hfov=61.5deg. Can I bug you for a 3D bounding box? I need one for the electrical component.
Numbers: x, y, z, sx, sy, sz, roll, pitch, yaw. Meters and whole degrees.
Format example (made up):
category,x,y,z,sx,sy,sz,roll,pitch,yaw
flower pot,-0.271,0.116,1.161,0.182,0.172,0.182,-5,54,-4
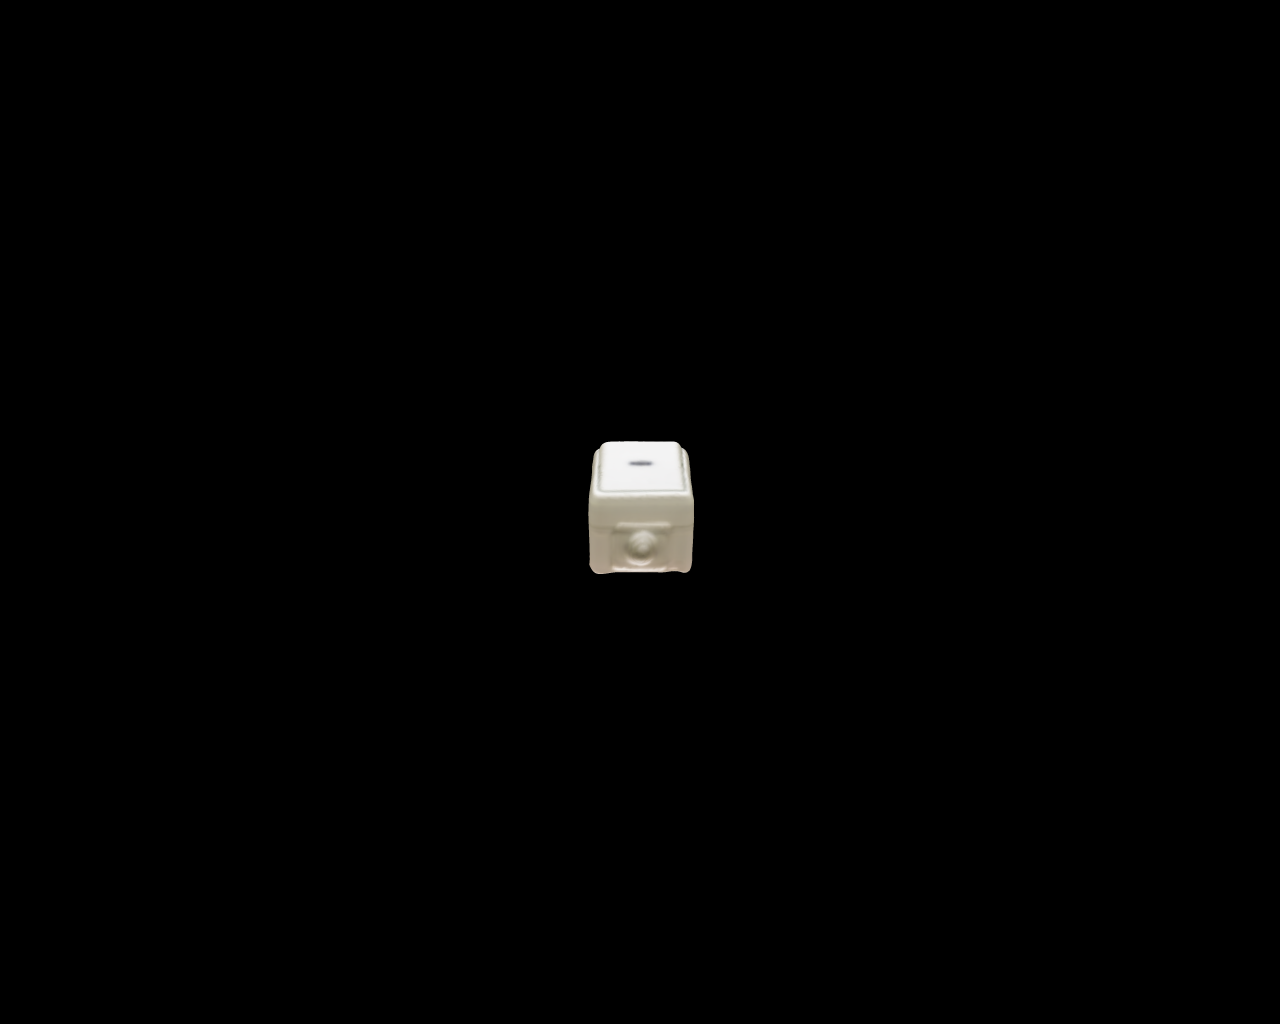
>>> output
category,x,y,z,sx,sy,sz,roll,pitch,yaw
electrical component,0.001,-0.003,0.650,0.062,0.061,0.096,0,25,0
